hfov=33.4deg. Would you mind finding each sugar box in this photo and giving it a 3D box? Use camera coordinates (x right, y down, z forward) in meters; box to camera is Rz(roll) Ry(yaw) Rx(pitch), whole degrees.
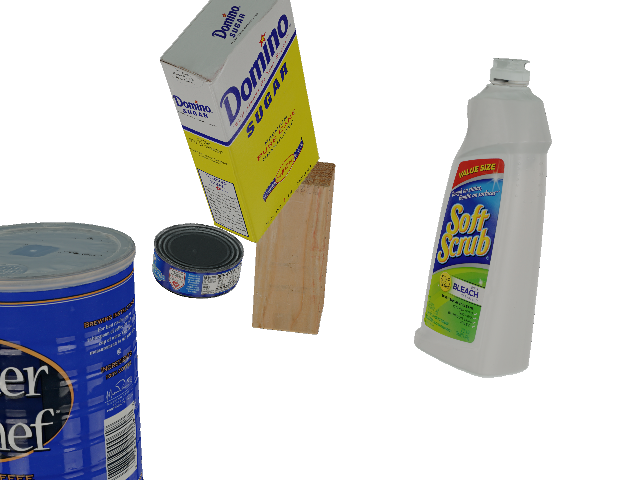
[{"bbox_3d":[-0.049,-0.086,0.730,0.048,0.093,0.176,24,-27,20],"label":"sugar box"}]

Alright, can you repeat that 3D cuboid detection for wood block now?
[{"bbox_3d":[-0.036,0.006,1.383,0.090,0.206,0.090,6,24,2],"label":"wood block"}]

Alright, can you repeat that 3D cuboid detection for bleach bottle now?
[{"bbox_3d":[0.136,-0.022,0.870,0.067,0.251,0.103,-5,16,-33],"label":"bleach bottle"}]

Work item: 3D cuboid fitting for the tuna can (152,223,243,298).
[{"bbox_3d":[-0.118,0.019,1.024,0.086,0.034,0.086,8,30,-5],"label":"tuna can"}]

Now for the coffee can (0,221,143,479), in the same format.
[{"bbox_3d":[-0.146,0.070,0.561,0.103,0.140,0.103,0,16,0],"label":"coffee can"}]
